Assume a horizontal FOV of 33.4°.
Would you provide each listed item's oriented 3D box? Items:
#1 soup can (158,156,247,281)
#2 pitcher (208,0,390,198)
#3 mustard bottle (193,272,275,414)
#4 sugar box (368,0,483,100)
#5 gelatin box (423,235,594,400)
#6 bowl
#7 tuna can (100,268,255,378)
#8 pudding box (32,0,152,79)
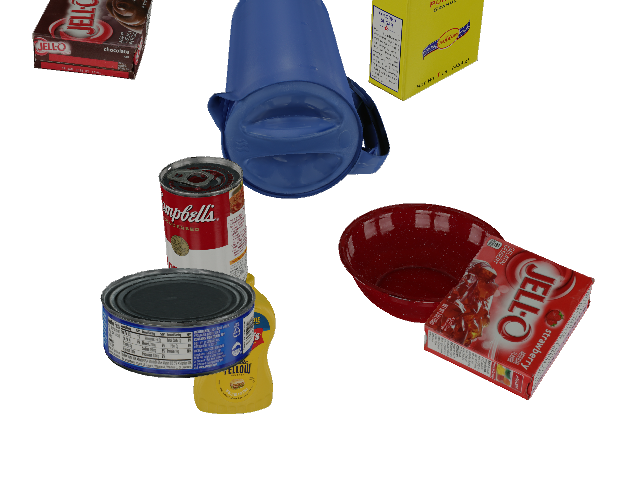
[{"bbox_3d":[-0.096,-0.010,0.883,0.068,0.102,0.068,0,30,0],"label":"soup can"},{"bbox_3d":[-0.025,-0.160,1.081,0.145,0.149,0.243,-18,39,10],"label":"pitcher"},{"bbox_3d":[-0.103,0.113,1.289,0.096,0.192,0.058,-1,20,-12],"label":"mustard bottle"},{"bbox_3d":[0.084,-0.202,0.803,0.093,0.176,0.048,-32,53,-31],"label":"sugar box"},{"bbox_3d":[0.117,0.045,0.660,0.073,0.030,0.089,25,55,24],"label":"gelatin box"},{"bbox_3d":[0.097,0.029,1.016,0.162,0.055,0.162,1,35,-1],"label":"bowl"},{"bbox_3d":[-0.079,0.045,0.600,0.086,0.034,0.086,2,18,-1],"label":"tuna can"},{"bbox_3d":[-0.203,-0.189,0.962,0.090,0.039,0.113,7,33,-5],"label":"pudding box"}]
